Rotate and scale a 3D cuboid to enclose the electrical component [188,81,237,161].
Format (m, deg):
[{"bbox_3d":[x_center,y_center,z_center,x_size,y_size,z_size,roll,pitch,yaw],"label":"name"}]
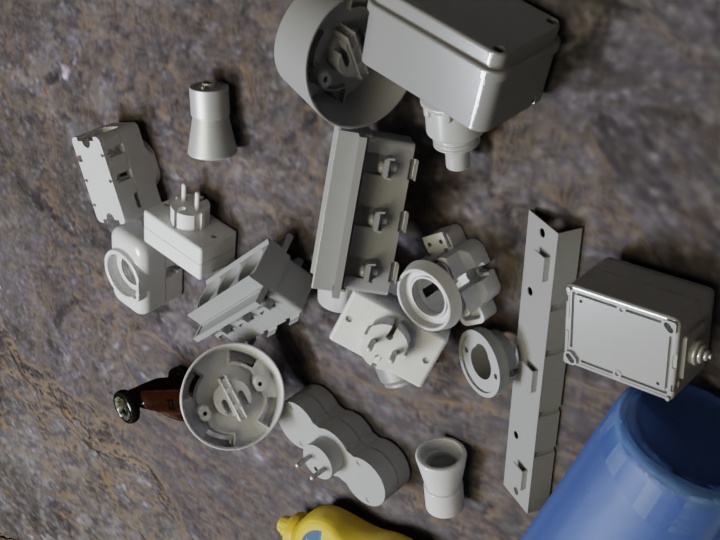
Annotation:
[{"bbox_3d":[-0.132,-0.134,0.952,0.044,0.044,0.065,21,122,36],"label":"electrical component"}]

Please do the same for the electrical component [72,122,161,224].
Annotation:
[{"bbox_3d":[-0.238,-0.098,1.071,0.050,0.056,0.089,6,117,44],"label":"electrical component"}]

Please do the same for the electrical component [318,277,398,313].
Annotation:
[{"bbox_3d":[0.000,0.000,0.896,0.079,0.043,0.077,28,131,32],"label":"electrical component"}]

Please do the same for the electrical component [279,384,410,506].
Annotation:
[{"bbox_3d":[-0.028,0.170,1.006,0.138,0.074,0.052,36,135,25],"label":"electrical component"}]

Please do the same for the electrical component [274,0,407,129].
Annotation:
[{"bbox_3d":[-0.010,-0.158,0.770,0.064,0.099,0.099,40,137,30],"label":"electrical component"}]

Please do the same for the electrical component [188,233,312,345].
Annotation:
[{"bbox_3d":[-0.098,0.025,0.991,0.063,0.078,0.121,37,144,-19],"label":"electrical component"}]

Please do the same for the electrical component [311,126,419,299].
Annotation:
[{"bbox_3d":[0.003,-0.045,0.819,0.063,0.078,0.121,9,105,-6],"label":"electrical component"}]

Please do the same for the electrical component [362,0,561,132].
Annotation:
[{"bbox_3d":[0.066,-0.151,0.709,0.113,0.078,0.057,36,138,25],"label":"electrical component"}]

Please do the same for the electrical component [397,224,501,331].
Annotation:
[{"bbox_3d":[0.066,0.012,0.825,0.058,0.057,0.078,-15,102,49],"label":"electrical component"}]

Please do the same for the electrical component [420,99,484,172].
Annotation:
[{"bbox_3d":[0.068,-0.101,0.765,0.048,0.048,0.062,23,135,35],"label":"electrical component"}]

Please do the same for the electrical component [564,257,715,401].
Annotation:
[{"bbox_3d":[0.191,0.037,0.709,0.096,0.061,0.061,20,127,37],"label":"electrical component"}]

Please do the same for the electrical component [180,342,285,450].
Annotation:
[{"bbox_3d":[-0.122,0.119,1.012,0.099,0.099,0.064,60,162,-2],"label":"electrical component"}]

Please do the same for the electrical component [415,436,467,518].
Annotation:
[{"bbox_3d":[0.073,0.184,0.938,0.044,0.044,0.065,21,132,36],"label":"electrical component"}]

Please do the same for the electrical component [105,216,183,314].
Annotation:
[{"bbox_3d":[-0.223,-0.006,1.109,0.054,0.059,0.095,32,133,29],"label":"electrical component"}]

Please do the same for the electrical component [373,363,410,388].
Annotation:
[{"bbox_3d":[0.029,0.066,0.906,0.045,0.045,0.055,-11,106,48],"label":"electrical component"}]

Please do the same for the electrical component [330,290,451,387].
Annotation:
[{"bbox_3d":[0.021,0.054,0.839,0.083,0.075,0.047,28,108,2],"label":"electrical component"}]

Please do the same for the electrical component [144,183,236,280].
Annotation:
[{"bbox_3d":[-0.163,-0.047,1.032,0.083,0.047,0.075,32,133,28],"label":"electrical component"}]
